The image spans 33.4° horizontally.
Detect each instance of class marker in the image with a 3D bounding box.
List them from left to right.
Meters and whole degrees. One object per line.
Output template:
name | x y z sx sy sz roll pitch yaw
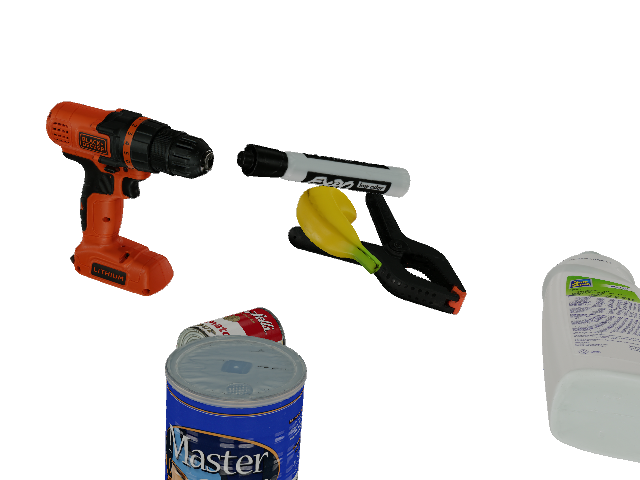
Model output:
marker | 0.003 -0.042 0.646 0.120 0.020 0.020 6 -4 -35

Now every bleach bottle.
bleach bottle | 0.221 0.070 0.815 0.102 0.068 0.250 10 24 7

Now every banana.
banana | 0.009 -0.017 0.913 0.037 0.069 0.198 -41 13 8

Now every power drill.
power drill | -0.189 -0.040 1.077 0.185 0.188 0.057 17 32 23

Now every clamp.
clamp | 0.075 0.020 1.248 0.164 0.036 0.210 -22 52 -39

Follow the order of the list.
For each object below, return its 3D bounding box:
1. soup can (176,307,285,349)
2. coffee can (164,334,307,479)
soup can | -0.098 0.116 1.164 0.069 0.068 0.102 0 9 45
coffee can | -0.065 0.155 0.796 0.103 0.140 0.103 3 20 -1
